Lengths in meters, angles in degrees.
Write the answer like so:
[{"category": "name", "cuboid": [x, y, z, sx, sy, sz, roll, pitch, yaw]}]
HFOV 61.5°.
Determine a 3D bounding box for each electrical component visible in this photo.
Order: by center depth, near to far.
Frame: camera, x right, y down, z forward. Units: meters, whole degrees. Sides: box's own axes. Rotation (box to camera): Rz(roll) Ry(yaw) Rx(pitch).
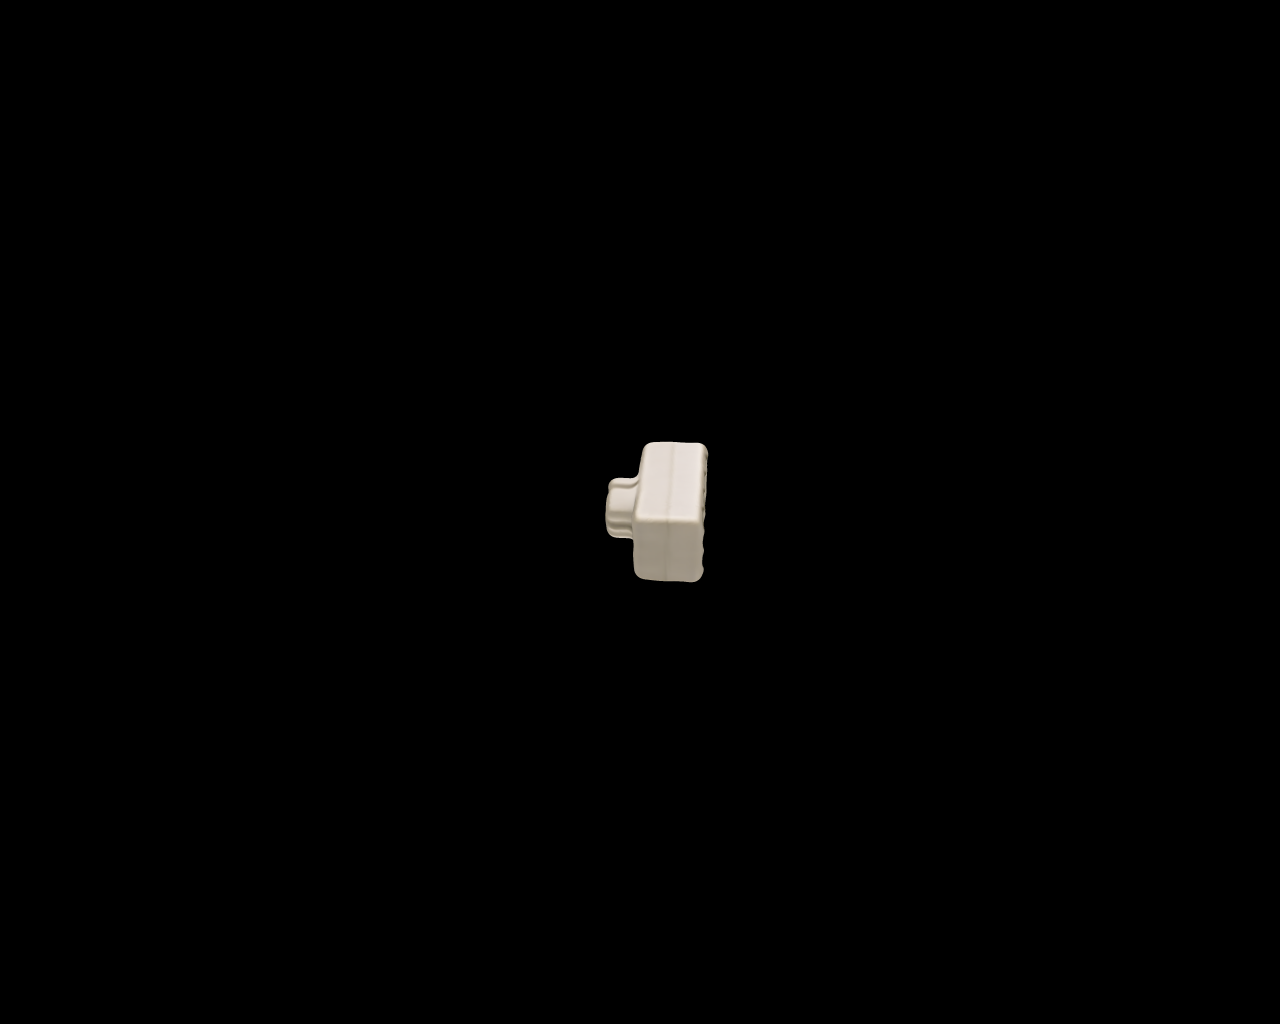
[{"category": "electrical component", "cuboid": [0.001, -0.003, 0.650, 0.076, 0.047, 0.083, 3, 37, 4]}]
